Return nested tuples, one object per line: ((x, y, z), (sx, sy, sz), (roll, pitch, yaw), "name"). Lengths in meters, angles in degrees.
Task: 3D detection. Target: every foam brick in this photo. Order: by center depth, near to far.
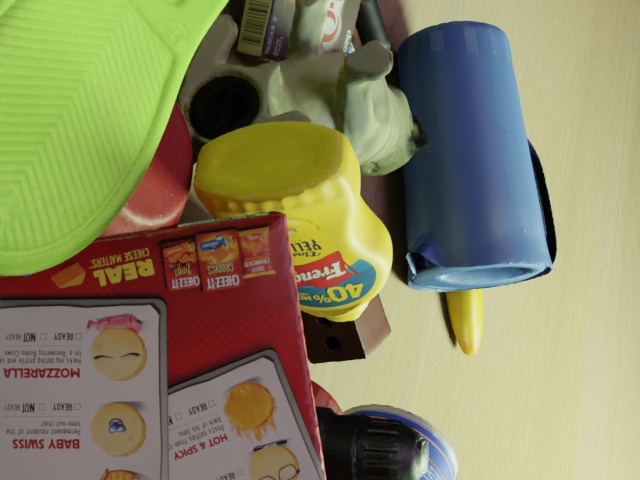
((0.013, 0.050, 0.827), (0.051, 0.053, 0.078), (-42, 118, -55), "foam brick")

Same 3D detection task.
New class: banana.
((0.151, 0.015, 1.088), (0.069, 0.037, 0.198), (38, 52, -50), "banana")

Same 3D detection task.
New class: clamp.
((0.026, -0.244, 0.936), (0.171, 0.039, 0.120), (36, 48, -44), "clamp")

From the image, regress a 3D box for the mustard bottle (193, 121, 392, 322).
((-0.005, 0.001, 0.695), (0.191, 0.096, 0.058), (61, 28, -54), "mustard bottle")

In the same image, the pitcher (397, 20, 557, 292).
((0.145, -0.075, 1.010), (0.149, 0.145, 0.243), (51, 34, -75), "pitcher")

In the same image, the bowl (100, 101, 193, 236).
((-0.122, -0.050, 0.616), (0.161, 0.055, 0.162), (23, 63, -56), "bowl")

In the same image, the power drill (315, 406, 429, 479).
((-0.028, 0.185, 0.609), (0.057, 0.185, 0.188), (-7, 96, -71), "power drill")

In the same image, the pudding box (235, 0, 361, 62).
((-0.011, -0.186, 0.804), (0.089, 0.039, 0.113), (5, 104, -45), "pudding box")

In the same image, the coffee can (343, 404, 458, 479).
((0.033, 0.204, 0.772), (0.103, 0.103, 0.140), (64, 35, -29), "coffee can")

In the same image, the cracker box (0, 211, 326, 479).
((-0.082, 0.102, 0.535), (0.072, 0.164, 0.214), (-157, -121, -87), "cracker box")

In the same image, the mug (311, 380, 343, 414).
((-0.021, 0.137, 0.687), (0.093, 0.117, 0.081), (66, 28, -19), "mug")
